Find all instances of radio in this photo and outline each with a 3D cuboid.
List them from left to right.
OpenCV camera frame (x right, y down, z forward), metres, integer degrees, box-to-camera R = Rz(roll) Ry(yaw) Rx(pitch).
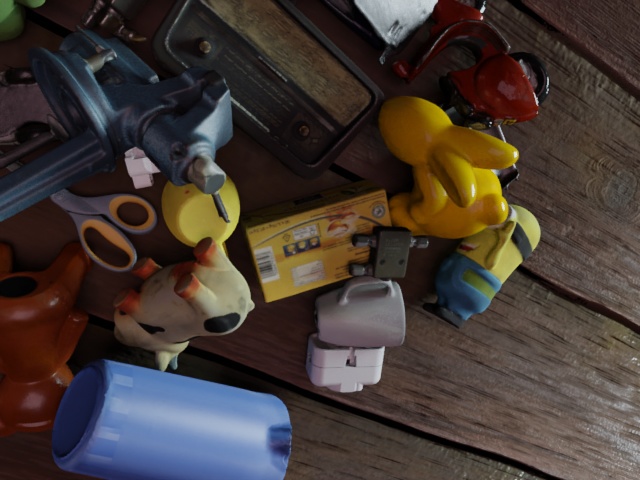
[{"bbox_3d":[-0.058,-0.177,0.574,0.229,0.073,0.131,38,94,-20],"label":"radio"}]

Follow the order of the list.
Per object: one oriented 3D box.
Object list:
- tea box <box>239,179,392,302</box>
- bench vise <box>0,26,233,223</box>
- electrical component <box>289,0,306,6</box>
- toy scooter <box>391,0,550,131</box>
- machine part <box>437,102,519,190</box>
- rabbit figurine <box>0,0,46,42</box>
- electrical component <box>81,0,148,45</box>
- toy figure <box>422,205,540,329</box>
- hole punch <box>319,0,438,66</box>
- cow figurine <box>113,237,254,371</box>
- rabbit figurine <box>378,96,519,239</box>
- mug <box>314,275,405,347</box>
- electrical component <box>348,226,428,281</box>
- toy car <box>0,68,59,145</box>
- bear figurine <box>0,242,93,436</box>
[{"bbox_3d":[-0.001,-0.002,0.643,0.170,0.068,0.098,-15,111,-11],"label":"tea box"},{"bbox_3d":[-0.201,-0.083,0.467,0.240,0.128,0.224,-37,79,-25],"label":"bench vise"},{"bbox_3d":[-0.018,-0.278,0.530,0.048,0.119,0.074,20,103,-19],"label":"electrical component"},{"bbox_3d":[0.162,-0.194,0.612,0.135,0.075,0.184,-34,87,-5],"label":"toy scooter"},{"bbox_3d":[0.206,-0.124,0.673,0.084,0.039,0.138,-31,103,-8],"label":"machine part"},{"bbox_3d":[-0.260,-0.272,0.469,0.170,0.159,0.121,-30,102,-20],"label":"rabbit figurine"},{"bbox_3d":[-0.183,-0.240,0.527,0.102,0.078,0.045,-56,139,0],"label":"electrical component"},{"bbox_3d":[0.211,0.032,0.702,0.089,0.082,0.180,33,89,-39],"label":"toy figure"},{"bbox_3d":[0.066,-0.278,0.580,0.115,0.092,0.142,31,94,-48],"label":"hole punch"},{"bbox_3d":[-0.155,0.079,0.590,0.195,0.085,0.127,-18,127,33],"label":"cow figurine"},{"bbox_3d":[0.126,-0.080,0.591,0.122,0.163,0.173,-42,120,-8],"label":"rabbit figurine"},{"bbox_3d":[0.047,0.089,0.670,0.107,0.081,0.109,-6,138,-4],"label":"mug"},{"bbox_3d":[0.080,0.017,0.622,0.094,0.021,0.063,-1,107,-18],"label":"electrical component"},{"bbox_3d":[-0.342,-0.127,0.529,0.202,0.056,0.073,-8,102,-13],"label":"toy car"},{"bbox_3d":[-0.310,0.114,0.592,0.120,0.132,0.195,-2,125,-13],"label":"bear figurine"}]
